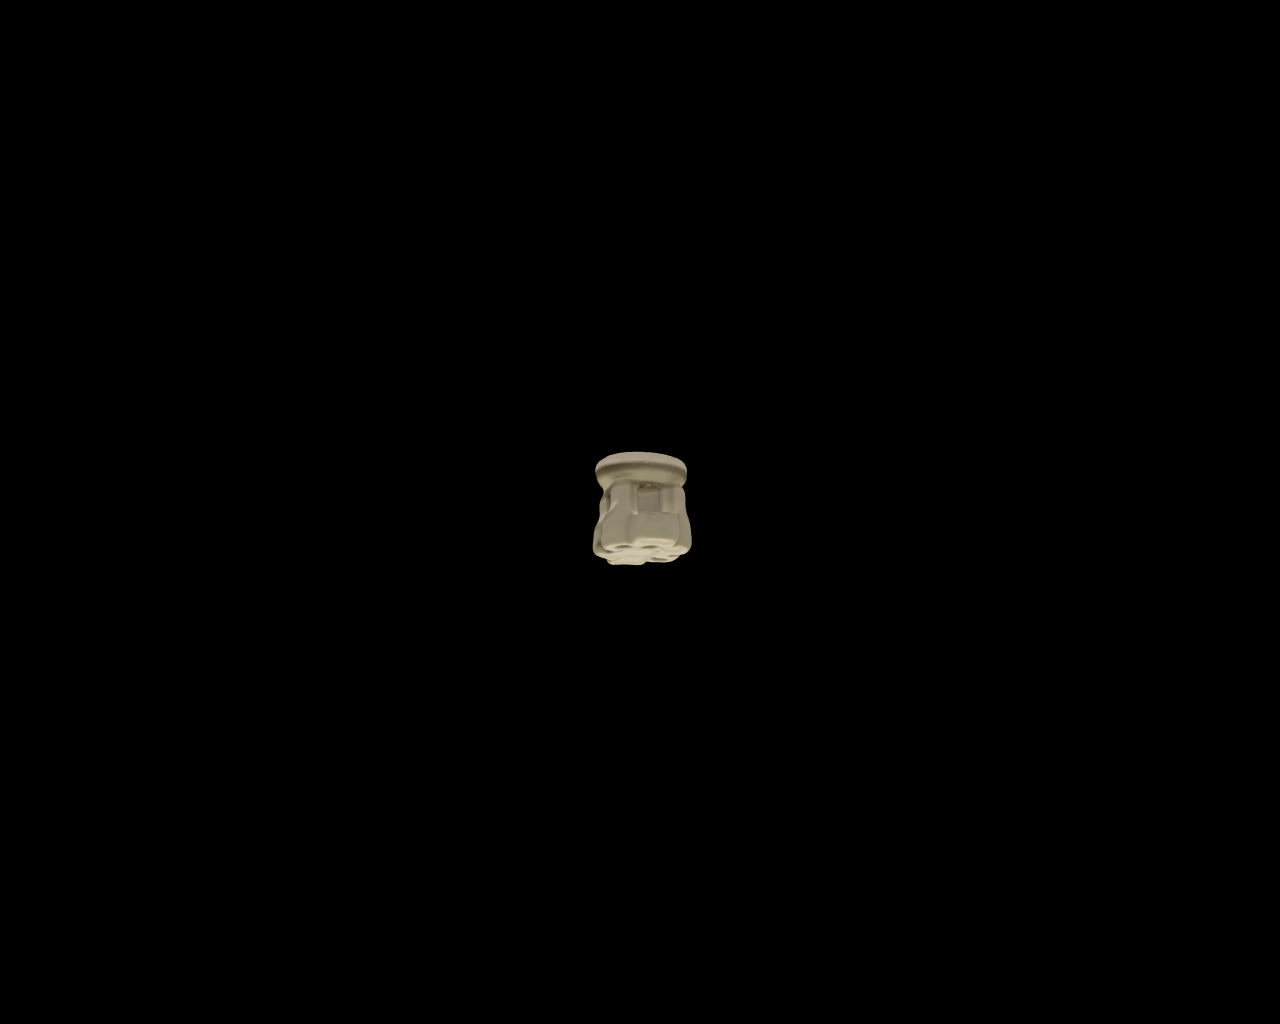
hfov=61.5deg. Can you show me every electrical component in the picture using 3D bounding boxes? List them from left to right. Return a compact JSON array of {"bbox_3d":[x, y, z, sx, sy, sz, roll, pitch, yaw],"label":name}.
[{"bbox_3d":[0.001,-0.003,0.650,0.058,0.057,0.078,4,-14,-15],"label":"electrical component"}]
